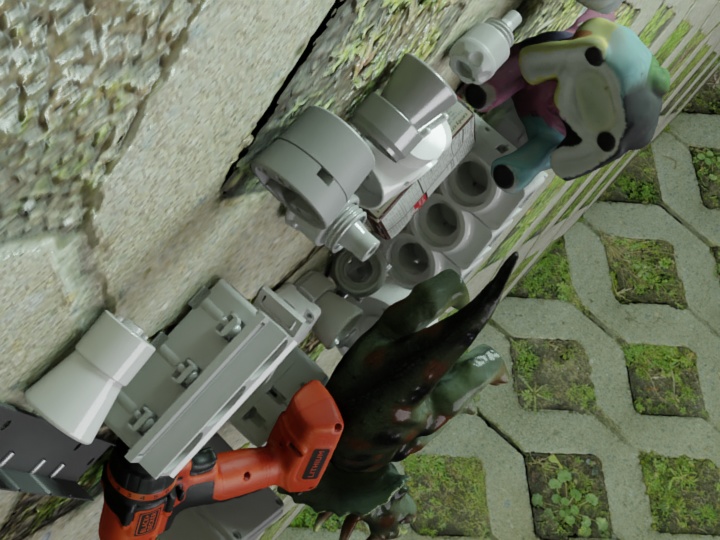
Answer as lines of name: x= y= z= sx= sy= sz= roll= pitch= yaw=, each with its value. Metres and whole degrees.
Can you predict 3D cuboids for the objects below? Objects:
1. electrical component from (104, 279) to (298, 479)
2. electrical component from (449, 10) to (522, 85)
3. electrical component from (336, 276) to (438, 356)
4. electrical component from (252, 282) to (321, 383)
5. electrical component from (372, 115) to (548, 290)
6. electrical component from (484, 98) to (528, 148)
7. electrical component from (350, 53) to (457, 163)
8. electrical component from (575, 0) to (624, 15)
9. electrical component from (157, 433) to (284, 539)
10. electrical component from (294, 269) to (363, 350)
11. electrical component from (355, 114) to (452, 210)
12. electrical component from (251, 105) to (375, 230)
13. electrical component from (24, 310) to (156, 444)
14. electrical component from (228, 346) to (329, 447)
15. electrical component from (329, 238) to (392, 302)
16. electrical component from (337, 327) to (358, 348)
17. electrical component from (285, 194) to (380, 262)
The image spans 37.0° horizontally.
electrical component: x=-0.108 y=0.070 z=0.703 sx=0.121 sy=0.063 sz=0.078 roll=-47 pitch=170 yaw=-4
electrical component: x=0.091 y=-0.159 z=0.754 sx=0.061 sy=0.035 sz=0.035 roll=-47 pitch=170 yaw=-21
electrical component: x=0.030 y=0.056 z=1.112 sx=0.060 sy=0.108 sz=0.108 roll=-46 pitch=171 yaw=-45
electrical component: x=-0.067 y=0.045 z=0.844 sx=0.064 sy=0.042 sz=0.081 roll=-42 pitch=169 yaw=-48
electrical component: x=0.082 y=-0.051 z=0.963 sx=0.062 sy=0.089 sz=0.150 roll=-34 pitch=163 yaw=-54
electrical component: x=0.143 y=-0.126 z=0.998 sx=0.053 sy=0.059 sz=0.095 roll=-53 pitch=178 yaw=38
electrical component: x=0.027 y=-0.101 z=0.674 sx=0.055 sy=0.045 sz=0.045 roll=-48 pitch=170 yaw=1
electrical component: x=0.187 y=-0.234 z=0.812 sx=0.095 sy=0.054 sz=0.059 roll=-35 pitch=164 yaw=-51
electrical component: x=-0.138 y=0.207 z=0.965 sx=0.056 sy=0.109 sz=0.109 roll=-49 pitch=170 yaw=18
electrical component: x=-0.032 y=0.033 z=0.900 sx=0.045 sy=0.055 sz=0.045 roll=-46 pitch=170 yaw=-11
electrical component: x=0.032 y=-0.084 z=0.728 sx=0.077 sy=0.044 sz=0.079 roll=-42 pitch=-173 yaw=-32
electrical component: x=-0.025 y=-0.058 z=0.599 sx=0.047 sy=0.055 sz=0.055 roll=-49 pitch=170 yaw=-11
electrical component: x=-0.141 y=0.054 z=0.575 sx=0.065 sy=0.044 sz=0.044 roll=-51 pitch=170 yaw=-7
electrical component: x=-0.078 y=0.121 z=1.017 sx=0.089 sy=0.062 sz=0.150 roll=-46 pitch=170 yaw=-8
electrical component: x=0.000 y=0.000 z=0.942 sx=0.066 sy=0.048 sz=0.055 roll=-48 pitch=177 yaw=0
electrical component: x=-0.019 y=0.058 z=1.029 sx=0.035 sy=0.061 sz=0.035 roll=-46 pitch=170 yaw=-11
electrical component: x=-0.015 y=-0.032 z=0.709 sx=0.048 sy=0.062 sz=0.048 roll=-46 pitch=170 yaw=-11
